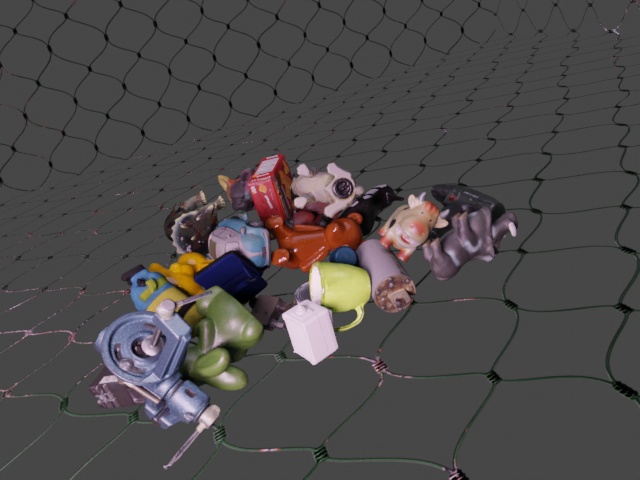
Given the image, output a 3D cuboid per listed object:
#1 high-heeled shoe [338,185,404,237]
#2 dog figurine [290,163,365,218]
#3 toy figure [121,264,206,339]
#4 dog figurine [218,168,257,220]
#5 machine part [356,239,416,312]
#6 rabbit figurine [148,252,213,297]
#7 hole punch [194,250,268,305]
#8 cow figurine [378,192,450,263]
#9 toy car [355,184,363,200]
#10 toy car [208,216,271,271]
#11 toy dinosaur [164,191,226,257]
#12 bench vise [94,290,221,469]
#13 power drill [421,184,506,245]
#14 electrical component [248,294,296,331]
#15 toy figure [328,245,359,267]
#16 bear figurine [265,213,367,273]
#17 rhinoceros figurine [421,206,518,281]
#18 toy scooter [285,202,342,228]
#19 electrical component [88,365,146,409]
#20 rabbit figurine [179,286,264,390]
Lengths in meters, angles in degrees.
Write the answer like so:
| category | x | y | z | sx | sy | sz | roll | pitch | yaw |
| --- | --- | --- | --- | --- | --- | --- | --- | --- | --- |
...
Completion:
| category | x | y | z | sx | sy | sz | roll | pitch | yaw |
| --- | --- | --- | --- | --- | --- | --- | --- | --- | --- |
| high-heeled shoe | 0.094 | -0.072 | 1.320 | 0.249 | 0.086 | 0.145 | -25 | 19 | -24 |
| dog figurine | 0.012 | -0.125 | 1.295 | 0.172 | 0.121 | 0.190 | 16 | 6 | -2 |
| toy figure | -0.299 | 0.119 | 1.033 | 0.089 | 0.180 | 0.082 | -46 | -11 | 14 |
| dog figurine | -0.205 | -0.148 | 1.475 | 0.109 | 0.219 | 0.191 | -6 | 67 | 7 |
| machine part | 0.118 | 0.063 | 1.006 | 0.079 | 0.079 | 0.243 | -17 | 25 | -3 |
| rabbit figurine | -0.284 | 0.077 | 1.167 | 0.162 | 0.121 | 0.173 | -7 | 26 | 6 |
| hole punch | -0.170 | 0.098 | 1.057 | 0.142 | 0.115 | 0.092 | -36 | 51 | 10 |
| cow figurine | 0.174 | -0.027 | 1.009 | 0.127 | 0.085 | 0.195 | -54 | 0 | 10 |
| toy car | 0.046 | -0.123 | 1.403 | 0.056 | 0.073 | 0.202 | -55 | 15 | -14 |
| toy car | -0.179 | 0.009 | 1.123 | 0.103 | 0.109 | 0.162 | -16 | 27 | -42 |
| toy dinosaur | -0.365 | -0.042 | 1.496 | 0.192 | 0.131 | 0.405 | -32 | 22 | -32 |
| bench vise | -0.224 | 0.174 | 0.769 | 0.224 | 0.240 | 0.129 | 44 | 43 | 15 |
| power drill | 0.270 | -0.057 | 1.185 | 0.207 | 0.085 | 0.232 | -20 | 26 | -28 |
| electrical component | -0.092 | 0.137 | 1.020 | 0.102 | 0.045 | 0.078 | -3 | 55 | 32 |
| toy figure | 0.041 | 0.051 | 1.060 | 0.064 | 0.058 | 0.154 | -47 | -6 | -12 |
| bear figurine | -0.001 | -0.003 | 1.161 | 0.196 | 0.131 | 0.120 | -16 | 65 | 16 |
| rhinoceros figurine | 0.283 | 0.001 | 1.005 | 0.190 | 0.112 | 0.073 | -34 | -2 | -8 |
| toy scooter | -0.013 | -0.051 | 1.340 | 0.135 | 0.075 | 0.184 | -10 | 20 | 10 |
| electrical component | -0.312 | 0.226 | 0.932 | 0.115 | 0.058 | 0.134 | -9 | 25 | 20 |
| rabbit figurine | -0.175 | 0.190 | 0.907 | 0.170 | 0.121 | 0.159 | -45 | 40 | -15 |
